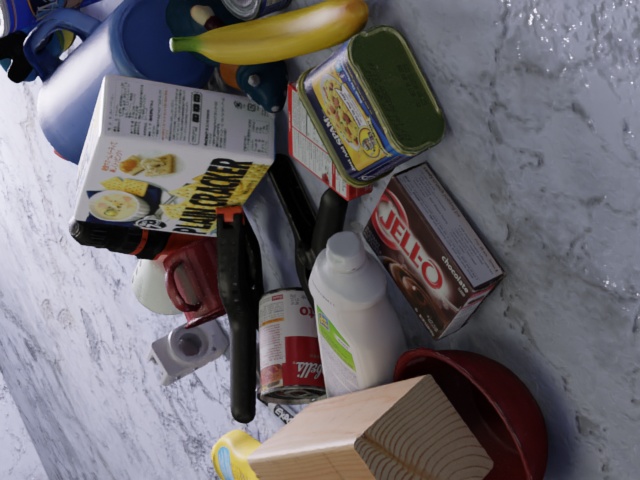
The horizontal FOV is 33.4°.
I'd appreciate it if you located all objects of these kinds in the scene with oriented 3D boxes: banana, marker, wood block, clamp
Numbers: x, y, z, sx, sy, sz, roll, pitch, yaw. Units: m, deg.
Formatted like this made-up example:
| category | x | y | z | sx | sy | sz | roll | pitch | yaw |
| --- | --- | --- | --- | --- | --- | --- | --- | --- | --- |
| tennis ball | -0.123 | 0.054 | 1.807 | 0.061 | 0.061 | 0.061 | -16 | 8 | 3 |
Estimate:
| category | x | y | z | sx | sy | sz | roll | pitch | yaw |
| --- | --- | --- | --- | --- | --- | --- | --- | --- | --- |
| banana | -0.027 | -0.161 | 0.836 | 0.198 | 0.069 | 0.037 | -4 | 103 | 40 |
| marker | -0.038 | 0.208 | 1.262 | 0.121 | 0.020 | 0.020 | 33 | 142 | 46 |
| wood block | 0.033 | 0.183 | 0.875 | 0.091 | 0.090 | 0.206 | 55 | 151 | -4 |
| clamp | -0.074 | 0.059 | 1.094 | 0.164 | 0.036 | 0.210 | -64 | -31 | -67 |
| clamp | -0.007 | 0.001 | 0.993 | 0.120 | 0.039 | 0.171 | 47 | 148 | 50 |

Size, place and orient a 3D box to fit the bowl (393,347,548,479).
| category | x | y | z | sx | sy | sz | roll | pitch | yaw |
| --- | --- | --- | --- | --- | --- | --- | --- | --- | --- |
| bowl | 0.130 | 0.148 | 0.858 | 0.162 | 0.055 | 0.162 | 43 | 148 | 36 |

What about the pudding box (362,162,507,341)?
| category | x | y | z | sx | sy | sz | roll | pitch | yaw |
| --- | --- | --- | --- | --- | --- | --- | --- | --- | --- |
| pudding box | 0.085 | 0.009 | 0.828 | 0.113 | 0.039 | 0.090 | 55 | 153 | 18 |

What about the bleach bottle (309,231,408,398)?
| category | x | y | z | sx | sy | sz | roll | pitch | yaw |
| --- | --- | --- | --- | --- | --- | --- | --- | --- | --- |
| bleach bottle | 0.040 | 0.093 | 0.921 | 0.103 | 0.068 | 0.251 | 41 | 154 | 37 |

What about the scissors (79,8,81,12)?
| category | x | y | z | sx | sy | sz | roll | pitch | yaw |
| --- | --- | --- | --- | --- | --- | --- | --- | --- | --- |
| scissors | -0.286 | -0.332 | 1.214 | 0.096 | 0.016 | 0.202 | 19 | 130 | 55 |

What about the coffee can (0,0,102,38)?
| category | x | y | z | sx | sy | sz | roll | pitch | yaw |
| --- | --- | --- | --- | --- | --- | --- | --- | --- | --- |
| coffee can | -0.293 | -0.286 | 1.128 | 0.103 | 0.140 | 0.103 | 43 | 148 | 35 |

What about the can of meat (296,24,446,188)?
| category | x | y | z | sx | sy | sz | roll | pitch | yaw |
| --- | --- | --- | --- | --- | --- | --- | --- | --- | --- |
| can of meat | 0.038 | -0.099 | 0.794 | 0.102 | 0.057 | 0.084 | 62 | 152 | -1 |

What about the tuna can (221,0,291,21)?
| category | x | y | z | sx | sy | sz | roll | pitch | yaw |
| --- | --- | --- | --- | --- | --- | --- | --- | --- | --- |
| tuna can | -0.059 | -0.226 | 0.879 | 0.086 | 0.033 | 0.086 | 42 | 147 | 35 |

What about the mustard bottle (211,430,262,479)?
| category | x | y | z | sx | sy | sz | roll | pitch | yaw |
| --- | --- | --- | --- | --- | --- | --- | --- | --- | --- |
| mustard bottle | -0.093 | 0.301 | 1.405 | 0.192 | 0.058 | 0.096 | 11 | 123 | 58 |

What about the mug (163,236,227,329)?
| category | x | y | z | sx | sy | sz | roll | pitch | yaw |
| --- | --- | --- | --- | --- | --- | --- | --- | --- | --- |
| mug | -0.129 | 0.045 | 1.177 | 0.093 | 0.117 | 0.081 | -28 | 84 | 34 |

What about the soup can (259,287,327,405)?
| category | x | y | z | sx | sy | sz | roll | pitch | yaw |
| --- | --- | --- | --- | --- | --- | --- | --- | --- | --- |
| soup can | -0.026 | 0.104 | 1.042 | 0.069 | 0.068 | 0.102 | 129 | 142 | -62 |

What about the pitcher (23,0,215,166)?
| category | x | y | z | sx | sy | sz | roll | pitch | yaw |
| --- | --- | --- | --- | --- | --- | --- | --- | --- | --- |
| pitcher | -0.205 | -0.169 | 1.087 | 0.243 | 0.149 | 0.145 | -22 | 74 | 61 |

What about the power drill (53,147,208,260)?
| category | x | y | z | sx | sy | sz | roll | pitch | yaw |
| --- | --- | --- | --- | --- | --- | --- | --- | --- | --- |
| power drill | -0.235 | -0.055 | 1.222 | 0.057 | 0.184 | 0.188 | -49 | 58 | 24 |

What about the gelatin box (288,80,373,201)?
| category | x | y | z | sx | sy | sz | roll | pitch | yaw |
| --- | --- | --- | --- | --- | --- | --- | --- | --- | --- |
| gelatin box | 0.009 | -0.086 | 0.890 | 0.089 | 0.030 | 0.073 | 41 | 145 | 38 |
